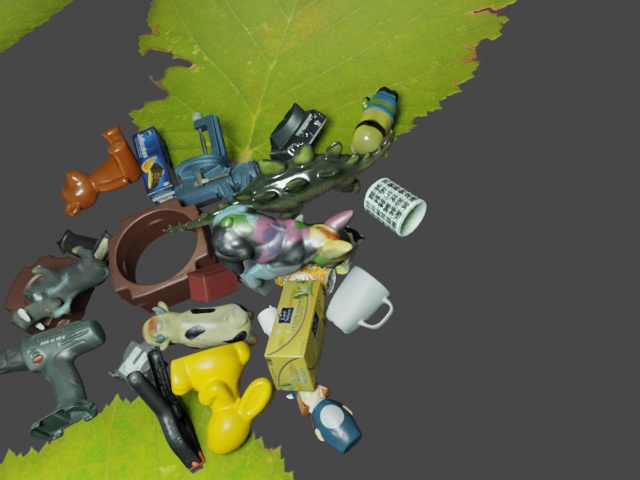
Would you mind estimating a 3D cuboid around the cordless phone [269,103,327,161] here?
[{"bbox_3d":[-0.006,-0.204,1.173,0.184,0.088,0.146,27,68,13],"label":"cordless phone"}]

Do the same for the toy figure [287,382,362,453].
[{"bbox_3d":[0.004,0.278,0.886,0.064,0.057,0.155,-14,45,-43],"label":"toy figure"}]

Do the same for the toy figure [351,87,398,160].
[{"bbox_3d":[0.118,-0.253,1.155,0.082,0.089,0.180,12,66,25],"label":"toy figure"}]

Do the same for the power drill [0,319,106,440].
[{"bbox_3d":[-0.507,0.262,1.004,0.232,0.085,0.207,-26,50,-6],"label":"power drill"}]

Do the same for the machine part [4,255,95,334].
[{"bbox_3d":[-0.560,0.112,1.112,0.179,0.056,0.179,-6,58,10],"label":"machine part"}]

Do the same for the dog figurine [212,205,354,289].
[{"bbox_3d":[-0.051,-0.004,0.921,0.219,0.191,0.108,-16,50,25],"label":"dog figurine"}]

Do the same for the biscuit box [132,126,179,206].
[{"bbox_3d":[-0.376,-0.169,1.234,0.063,0.059,0.203,-24,57,-2],"label":"biscuit box"}]

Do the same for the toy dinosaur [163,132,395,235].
[{"bbox_3d":[-0.064,-0.103,1.032,0.471,0.198,0.105,-27,76,0],"label":"toy dinosaur"}]

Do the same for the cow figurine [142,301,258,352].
[{"bbox_3d":[-0.218,0.156,0.955,0.195,0.127,0.085,-6,67,2],"label":"cow figurine"}]

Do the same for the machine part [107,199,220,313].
[{"bbox_3d":[-0.314,0.031,1.087,0.201,0.087,0.201,-22,58,-2],"label":"machine part"}]

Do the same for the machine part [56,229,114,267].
[{"bbox_3d":[-0.505,0.014,1.170,0.139,0.039,0.084,10,71,16],"label":"machine part"}]

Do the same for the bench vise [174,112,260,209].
[{"bbox_3d":[-0.221,-0.174,1.156,0.224,0.128,0.240,-21,74,22],"label":"bench vise"}]

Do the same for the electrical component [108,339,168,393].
[{"bbox_3d":[-0.325,0.219,0.998,0.075,0.047,0.119,21,66,23],"label":"electrical component"}]

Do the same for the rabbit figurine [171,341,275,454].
[{"bbox_3d":[-0.157,0.268,0.912,0.162,0.121,0.173,-12,72,-5],"label":"rabbit figurine"}]

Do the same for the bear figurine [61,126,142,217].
[{"bbox_3d":[-0.512,-0.151,1.219,0.196,0.131,0.120,-25,43,-9],"label":"bear figurine"}]

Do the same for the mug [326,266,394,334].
[{"bbox_3d":[0.071,0.119,0.956,0.110,0.080,0.107,39,85,25],"label":"mug"}]

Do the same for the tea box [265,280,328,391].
[{"bbox_3d":[-0.035,0.159,0.912,0.068,0.098,0.170,-1,42,13],"label":"tea box"}]

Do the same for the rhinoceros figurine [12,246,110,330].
[{"bbox_3d":[-0.498,0.097,1.035,0.190,0.073,0.112,-36,68,-18],"label":"rhinoceros figurine"}]

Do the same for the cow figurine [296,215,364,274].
[{"bbox_3d":[-0.003,-0.005,1.047,0.168,0.068,0.098,19,60,19],"label":"cow figurine"}]
